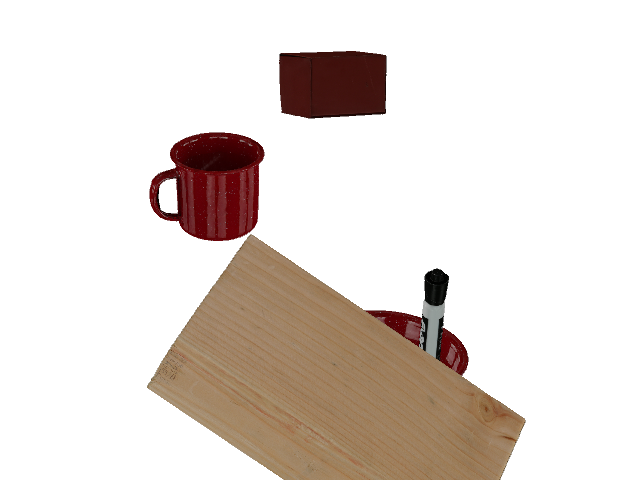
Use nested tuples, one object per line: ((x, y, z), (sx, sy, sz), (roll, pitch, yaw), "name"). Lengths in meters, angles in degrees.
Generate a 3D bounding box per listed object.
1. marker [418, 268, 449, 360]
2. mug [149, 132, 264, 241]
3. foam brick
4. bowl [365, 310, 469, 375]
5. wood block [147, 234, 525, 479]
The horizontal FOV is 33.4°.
((0.089, 0.072, 0.853), (0.020, 0.121, 0.020), (1, 38, -1), "marker")
((-0.114, -0.050, 1.064), (0.117, 0.081, 0.093), (-13, 34, -25), "mug")
((0.011, -0.133, 0.904), (0.078, 0.051, 0.053), (-7, 16, -30), "foam brick")
((0.064, 0.131, 1.064), (0.162, 0.055, 0.162), (3, 25, -1), "bowl")
((0.008, 0.102, 0.667), (0.206, 0.090, 0.090), (34, -34, -2), "wood block")
